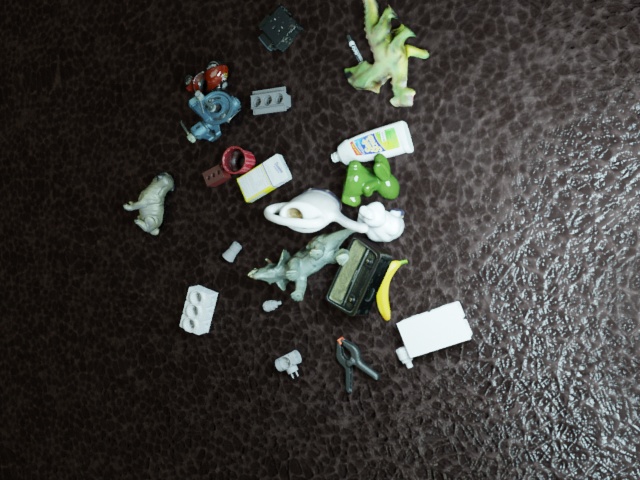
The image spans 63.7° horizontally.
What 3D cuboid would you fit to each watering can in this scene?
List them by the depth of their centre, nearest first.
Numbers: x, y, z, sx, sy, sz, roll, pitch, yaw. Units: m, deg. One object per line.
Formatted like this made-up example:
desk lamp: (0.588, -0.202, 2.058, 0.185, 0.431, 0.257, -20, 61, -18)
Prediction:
watering can: (0.005, -0.079, 1.568, 0.348, 0.228, 0.102, 8, 114, 20)

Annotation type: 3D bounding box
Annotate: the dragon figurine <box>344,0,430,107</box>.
dragon figurine: (0.168, -0.568, 1.560, 0.240, 0.122, 0.414, -44, 74, 20)

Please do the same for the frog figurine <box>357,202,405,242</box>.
frog figurine: (0.174, -0.050, 1.526, 0.138, 0.160, 0.122, 21, 100, 20)
